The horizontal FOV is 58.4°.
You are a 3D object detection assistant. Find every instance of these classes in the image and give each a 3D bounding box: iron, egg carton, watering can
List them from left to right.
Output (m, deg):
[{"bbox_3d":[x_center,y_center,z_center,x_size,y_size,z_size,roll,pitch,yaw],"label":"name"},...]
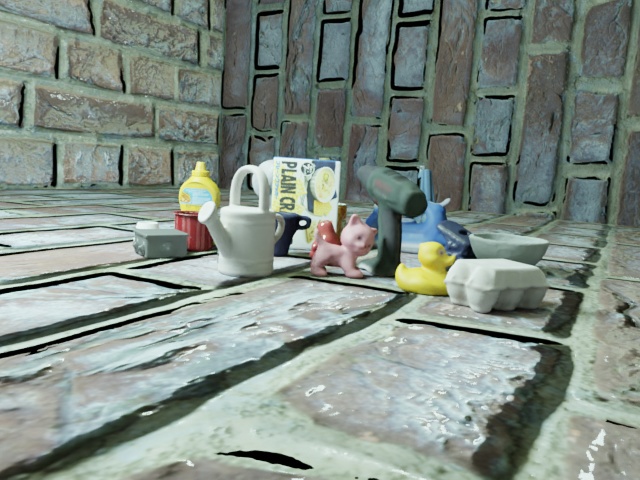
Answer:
[{"bbox_3d":[-0.132,-0.036,1.020,0.100,0.194,0.173,7,8,23],"label":"watering can"},{"bbox_3d":[0.212,-0.045,1.464,0.257,0.141,0.119,7,8,21],"label":"iron"},{"bbox_3d":[0.275,0.070,0.896,0.151,0.069,0.107,0,8,-28],"label":"egg carton"}]

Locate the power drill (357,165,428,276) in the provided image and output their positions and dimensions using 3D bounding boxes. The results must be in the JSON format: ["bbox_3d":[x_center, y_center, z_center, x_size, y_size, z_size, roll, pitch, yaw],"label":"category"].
[{"bbox_3d":[0.126,-0.041,1.129,0.076,0.208,0.229,0,8,-24],"label":"power drill"}]

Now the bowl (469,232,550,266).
[{"bbox_3d":[0.405,0.030,1.241,0.167,0.075,0.167,4,7,0],"label":"bowl"}]

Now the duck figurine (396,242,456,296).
[{"bbox_3d":[0.182,0.045,0.973,0.104,0.086,0.078,5,8,10],"label":"duck figurine"}]

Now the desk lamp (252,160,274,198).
[{"bbox_3d":[-0.116,-0.122,1.609,0.118,0.213,0.202,1,8,-20],"label":"desk lamp"}]

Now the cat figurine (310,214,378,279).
[{"bbox_3d":[0.047,0.008,1.066,0.128,0.118,0.067,3,8,-6],"label":"cat figurine"}]

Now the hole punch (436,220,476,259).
[{"bbox_3d":[0.332,0.003,1.352,0.100,0.091,0.109,9,9,37],"label":"hole punch"}]

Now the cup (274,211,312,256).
[{"bbox_3d":[-0.079,-0.013,1.251,0.118,0.095,0.091,3,8,-8],"label":"cup"}]

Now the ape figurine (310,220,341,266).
[{"bbox_3d":[0.011,0.004,1.178,0.075,0.092,0.078,10,10,41],"label":"ape figurine"}]

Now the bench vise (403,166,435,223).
[{"bbox_3d":[0.315,-0.100,1.633,0.122,0.220,0.206,0,9,-28],"label":"bench vise"}]
